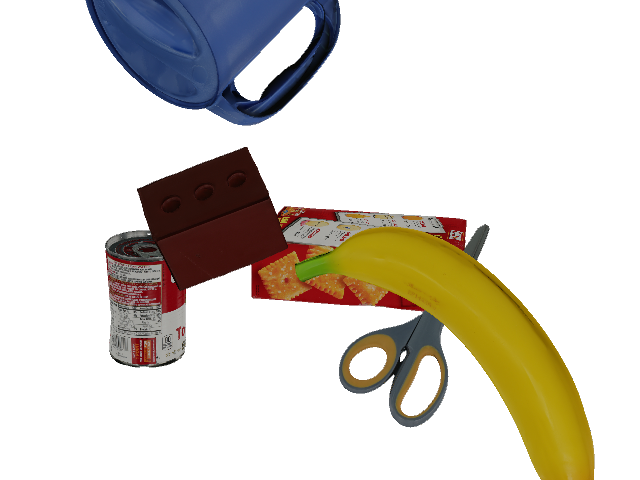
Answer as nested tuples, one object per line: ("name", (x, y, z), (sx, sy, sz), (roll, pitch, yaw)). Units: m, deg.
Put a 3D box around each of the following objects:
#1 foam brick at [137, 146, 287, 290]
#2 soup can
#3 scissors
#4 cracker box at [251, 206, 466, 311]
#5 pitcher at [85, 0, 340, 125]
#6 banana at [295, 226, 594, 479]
("foam brick", (-0.068, -0.014, 0.680), (0.078, 0.051, 0.053), (-22, 45, -4))
("soup can", (-0.150, 0.050, 0.917), (0.068, 0.102, 0.068), (2, 20, -1))
("scissors", (0.076, 0.060, 0.877), (0.096, 0.201, 0.016), (8, -36, 12))
("cracker box", (0.046, 0.019, 1.149), (0.214, 0.072, 0.164), (5, 15, 9))
("pitcher", (-0.051, -0.216, 0.843), (0.145, 0.242, 0.149), (27, -31, 28))
("banana", (0.080, 0.053, 0.560), (0.198, 0.070, 0.037), (42, 23, 11))
